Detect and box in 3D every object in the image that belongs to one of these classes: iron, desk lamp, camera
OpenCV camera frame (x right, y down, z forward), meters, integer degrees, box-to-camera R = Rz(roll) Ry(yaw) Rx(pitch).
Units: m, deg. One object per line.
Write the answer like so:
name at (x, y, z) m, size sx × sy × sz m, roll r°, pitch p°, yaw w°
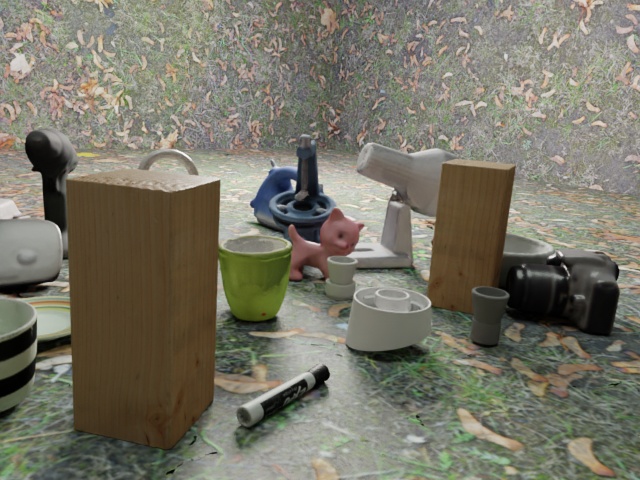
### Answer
iron at (-0.047, -0.093, 1.248) m, size 0.119 × 0.141 × 0.257 m, roll -7°, pitch 17°, yaw -38°
desk lamp at (0.137, -0.063, 1.018) m, size 0.204 × 0.213 × 0.117 m, roll -1°, pitch 14°, yaw -18°
camera at (0.335, 0.058, 0.810) m, size 0.136 × 0.101 × 0.143 m, roll 5°, pitch 13°, yaw 6°

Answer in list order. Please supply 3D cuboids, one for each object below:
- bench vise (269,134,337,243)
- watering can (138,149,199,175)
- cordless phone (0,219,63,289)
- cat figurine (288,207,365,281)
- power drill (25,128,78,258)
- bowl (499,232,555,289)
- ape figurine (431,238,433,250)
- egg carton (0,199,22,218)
bench vise at (-0.036, -0.086, 1.052) m, size 0.121 × 0.220 × 0.207 m, roll 1°, pitch 14°, yaw -12°
watering can at (-0.218, -0.035, 0.843) m, size 0.172 × 0.194 × 0.101 m, roll 15°, pitch 17°, yaw 39°
cordless phone at (-0.429, -0.028, 0.771) m, size 0.148 × 0.185 × 0.093 m, roll -4°, pitch 15°, yaw -29°
cat figurine at (0.008, 0.003, 0.911) m, size 0.128 × 0.118 × 0.067 m, roll 3°, pitch 13°, yaw -4°
power drill at (-0.436, -0.081, 0.940) m, size 0.076 × 0.208 × 0.229 m, roll -1°, pitch 14°, yaw -18°
bowl at (0.295, 0.037, 0.946) m, size 0.167 × 0.075 × 0.167 m, roll 4°, pitch 13°, yaw -1°
ape figurine at (0.240, 0.000, 1.047) m, size 0.077 × 0.092 × 0.076 m, roll 14°, pitch 17°, yaw 36°
egg carton at (-0.594, -0.032, 0.992) m, size 0.107 × 0.069 × 0.150 m, roll 2°, pitch 13°, yaw -7°
